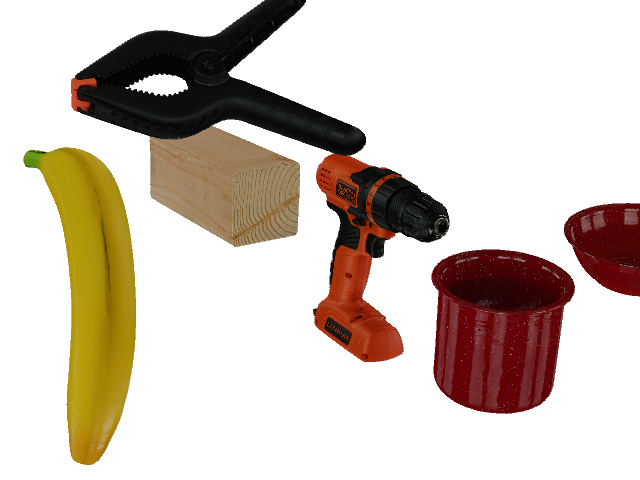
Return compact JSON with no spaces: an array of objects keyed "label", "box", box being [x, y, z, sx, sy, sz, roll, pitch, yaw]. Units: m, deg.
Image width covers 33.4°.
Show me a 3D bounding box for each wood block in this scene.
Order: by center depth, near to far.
[{"label":"wood block","box":[-0.119,-0.070,1.286,0.090,0.090,0.206,-12,24,-33]}]

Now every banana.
[{"label":"banana","box":[-0.131,0.024,0.609,0.037,0.198,0.070,2,-25,-35]}]

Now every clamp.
[{"label":"clamp","box":[-0.075,-0.113,0.789,0.209,0.165,0.036,-16,-29,-20]}]

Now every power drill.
[{"label":"power drill","box":[0.055,0.021,1.054,0.057,0.188,0.185,-6,23,-31]}]

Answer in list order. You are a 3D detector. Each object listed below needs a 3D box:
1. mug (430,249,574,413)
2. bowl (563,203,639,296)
[{"label":"mug","box":[0.117,0.057,0.725,0.093,0.081,0.117,-1,25,-5]},{"label":"bowl","box":[0.344,0.015,1.156,0.162,0.055,0.162,-2,26,1]}]
